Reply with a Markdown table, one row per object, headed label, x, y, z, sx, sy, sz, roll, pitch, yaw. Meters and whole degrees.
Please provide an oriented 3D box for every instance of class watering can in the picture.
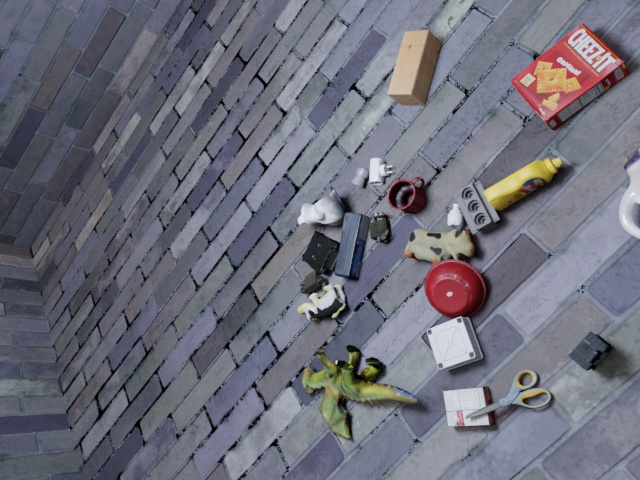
| label | x | y | z | sx | sy | sz | roll | pitch | yaw |
| --- | --- | --- | --- | --- | --- | --- | --- | --- | --- |
| watering can | 0.781 | -0.129 | 1.047 | 0.343 | 0.103 | 0.229 | -28 | 60 | 32 |

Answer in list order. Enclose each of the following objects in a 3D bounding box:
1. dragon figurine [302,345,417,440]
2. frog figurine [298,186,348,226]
| label | x | y | z | sx | sy | sz | roll | pitch | yaw |
| --- | --- | --- | --- | --- | --- | --- | --- | --- | --- |
| dragon figurine | 0.085 | 0.451 | 1.474 | 0.414 | 0.122 | 0.240 | 25 | 111 | 43 |
| frog figurine | 0.005 | -0.083 | 1.655 | 0.159 | 0.137 | 0.123 | -35 | 85 | 5 |
